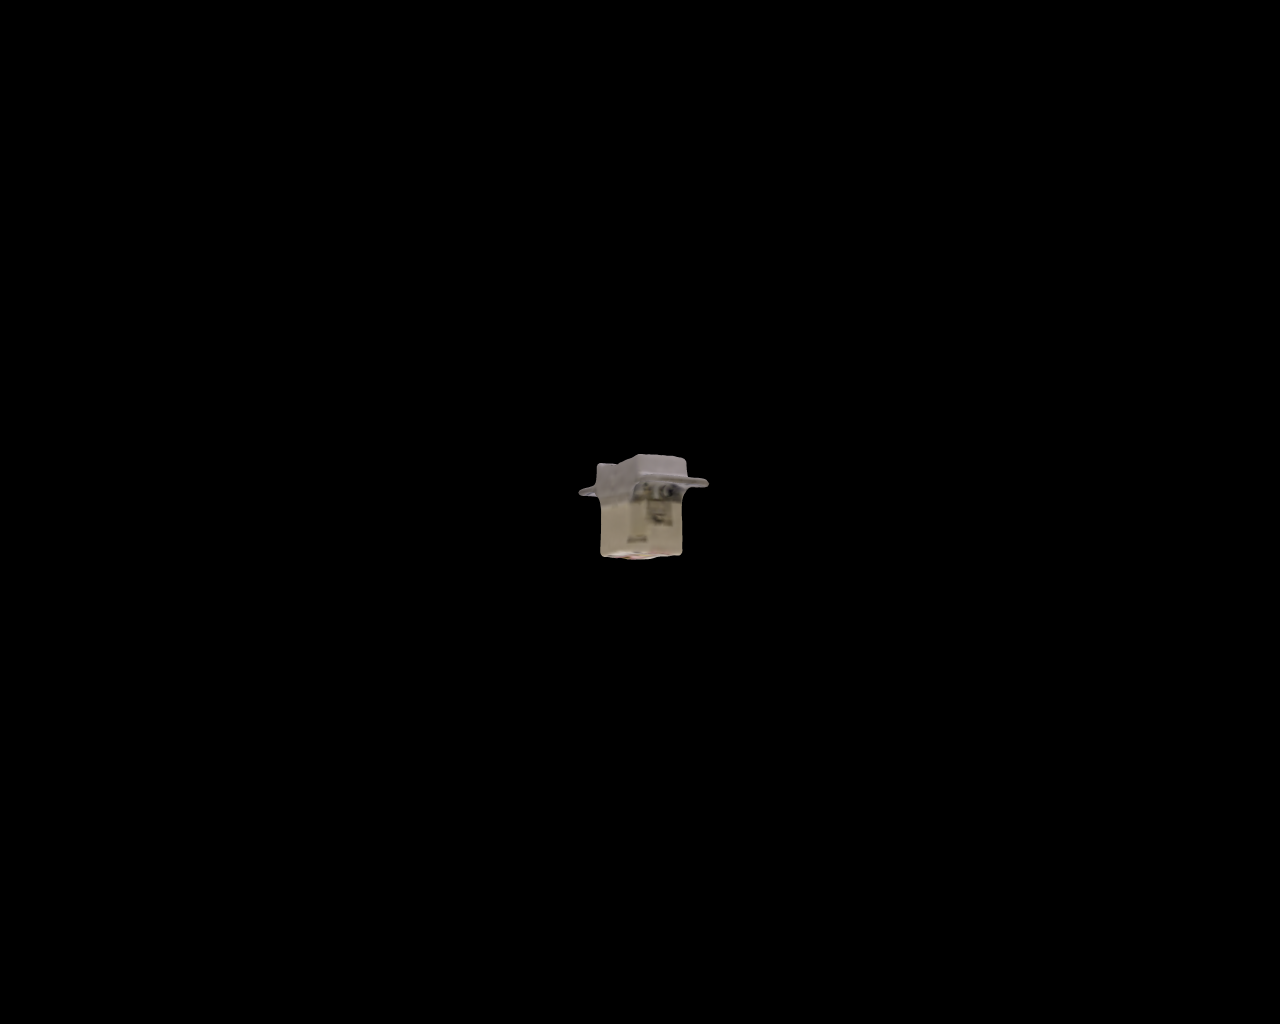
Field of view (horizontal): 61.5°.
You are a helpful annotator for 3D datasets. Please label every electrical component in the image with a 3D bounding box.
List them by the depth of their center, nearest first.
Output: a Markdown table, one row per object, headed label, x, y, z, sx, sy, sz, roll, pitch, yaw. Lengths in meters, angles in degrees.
| label | x | y | z | sx | sy | sz | roll | pitch | yaw |
| --- | --- | --- | --- | --- | --- | --- | --- | --- | --- |
| electrical component | 0.001 | -0.003 | 0.650 | 0.042 | 0.063 | 0.081 | 5 | -8 | -35 |
